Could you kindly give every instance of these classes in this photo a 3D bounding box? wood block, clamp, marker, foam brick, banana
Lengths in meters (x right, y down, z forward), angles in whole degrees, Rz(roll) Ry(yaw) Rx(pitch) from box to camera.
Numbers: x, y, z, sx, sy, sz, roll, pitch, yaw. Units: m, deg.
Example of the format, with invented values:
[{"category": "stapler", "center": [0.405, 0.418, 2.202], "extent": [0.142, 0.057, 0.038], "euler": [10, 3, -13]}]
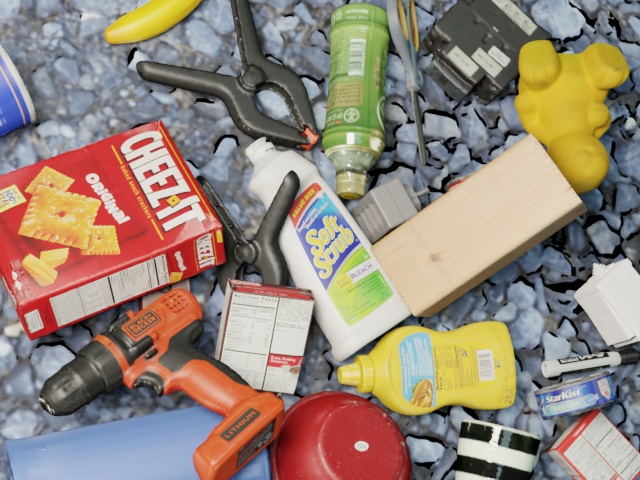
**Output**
[{"category": "wood block", "center": [0.169, -0.013, 1.132], "extent": [0.206, 0.090, 0.091], "euler": [-35, 76, 13]}, {"category": "clamp", "center": [-0.090, -0.173, 1.197], "extent": [0.164, 0.036, 0.210], "euler": [-39, 88, -19]}, {"category": "marker", "center": [0.312, 0.140, 1.222], "extent": [0.121, 0.020, 0.020], "euler": [-6, 78, -15]}, {"category": "clamp", "center": [-0.065, 0.005, 1.128], "extent": [0.120, 0.039, 0.171], "euler": [-11, 95, 26]}, {"category": "foam brick", "center": [-0.161, 0.074, 1.110], "extent": [0.053, 0.051, 0.078], "euler": [-4, 78, -14]}, {"category": "banana", "center": [-0.164, -0.286, 1.211], "extent": [0.070, 0.037, 0.197], "euler": [27, 70, 13]}]

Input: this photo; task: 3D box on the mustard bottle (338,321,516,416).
[{"category": "mustard bottle", "center": [0.113, 0.141, 1.154], "extent": [0.191, 0.058, 0.096], "euler": [-2, 82, -14]}]

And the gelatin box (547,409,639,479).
[{"category": "gelatin box", "center": [0.310, 0.243, 1.191], "extent": [0.073, 0.030, 0.089], "euler": [-42, 88, -21]}]

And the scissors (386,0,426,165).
[{"category": "scissors", "center": [0.100, -0.195, 1.229], "extent": [0.016, 0.096, 0.202], "euler": [-8, 73, 22]}]

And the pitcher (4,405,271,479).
[{"category": "pitcher", "center": [-0.172, 0.238, 1.023], "extent": [0.242, 0.145, 0.149], "euler": [-11, 78, -19]}]

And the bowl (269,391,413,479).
[{"category": "bowl", "center": [0.032, 0.222, 1.095], "extent": [0.162, 0.055, 0.162], "euler": [11, 58, -18]}]

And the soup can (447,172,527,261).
[{"category": "soup can", "center": [0.189, -0.023, 1.209], "extent": [0.068, 0.069, 0.102], "euler": [-11, 80, -16]}]

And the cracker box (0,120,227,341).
[{"category": "cracker box", "center": [-0.225, -0.016, 1.079], "extent": [0.213, 0.072, 0.164], "euler": [-22, 58, -16]}]

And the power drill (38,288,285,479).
[{"category": "power drill", "center": [-0.141, 0.145, 0.996], "extent": [0.188, 0.057, 0.184], "euler": [39, 56, 22]}]

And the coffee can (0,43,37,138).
[{"category": "coffee can", "center": [-0.376, -0.136, 1.085], "extent": [0.140, 0.103, 0.103], "euler": [-31, 85, -18]}]

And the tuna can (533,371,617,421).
[{"category": "tuna can", "center": [0.280, 0.171, 1.172], "extent": [0.086, 0.086, 0.034], "euler": [-13, 81, -16]}]

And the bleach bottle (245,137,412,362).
[{"category": "bleach bottle", "center": [-0.008, 0.001, 1.161], "extent": [0.102, 0.068, 0.251], "euler": [-32, 83, -20]}]

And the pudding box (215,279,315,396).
[{"category": "pudding box", "center": [-0.060, 0.101, 1.108], "extent": [0.090, 0.039, 0.113], "euler": [8, 105, -10]}]
